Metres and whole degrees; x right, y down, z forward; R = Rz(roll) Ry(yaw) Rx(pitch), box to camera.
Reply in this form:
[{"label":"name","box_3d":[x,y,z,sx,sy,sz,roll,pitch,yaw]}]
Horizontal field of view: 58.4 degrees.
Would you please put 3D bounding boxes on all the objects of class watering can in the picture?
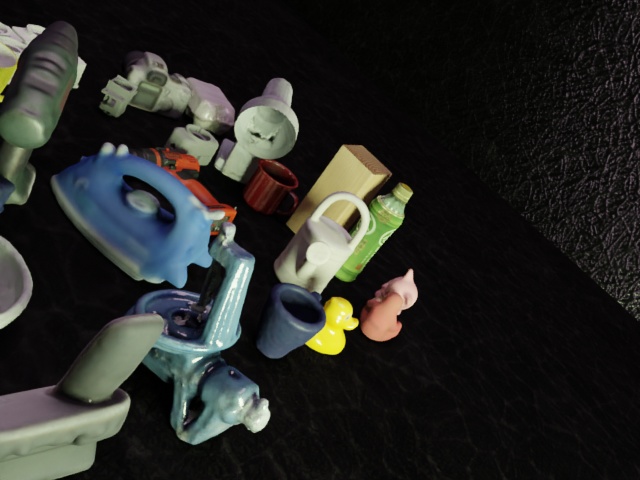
[{"label":"watering can","box_3d":[0.011,0.005,0.985,0.101,0.194,0.172,27,27,-21]}]

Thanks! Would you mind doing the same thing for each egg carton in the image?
[{"label":"egg carton","box_3d":[-0.261,-0.307,1.304,0.108,0.069,0.150,7,39,-47]}]

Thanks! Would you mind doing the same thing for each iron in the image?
[{"label":"iron","box_3d":[-0.256,-0.056,0.804,0.258,0.141,0.119,38,25,1]}]

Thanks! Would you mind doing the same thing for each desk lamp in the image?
[{"label":"desk lamp","box_3d":[-0.126,-0.219,1.162,0.118,0.213,0.203,28,27,-19]}]

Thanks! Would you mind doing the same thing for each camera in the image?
[{"label":"camera","box_3d":[-0.354,-0.345,1.212,0.144,0.100,0.136,12,35,-42]}]

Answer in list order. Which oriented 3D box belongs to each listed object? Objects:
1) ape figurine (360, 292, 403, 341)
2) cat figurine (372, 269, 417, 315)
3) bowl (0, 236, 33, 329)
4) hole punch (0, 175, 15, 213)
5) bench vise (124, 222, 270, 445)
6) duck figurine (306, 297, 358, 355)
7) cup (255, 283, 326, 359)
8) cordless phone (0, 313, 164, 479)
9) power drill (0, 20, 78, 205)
[{"label":"ape figurine","box_3d":[0.117,0.132,1.028,0.077,0.092,0.076,48,27,22]},{"label":"cat figurine","box_3d":[0.150,0.100,1.093,0.067,0.117,0.128,39,25,4]},{"label":"bowl","box_3d":[-0.376,0.050,0.549,0.168,0.074,0.167,30,26,-16]},{"label":"hole punch","box_3d":[-0.424,-0.070,0.670,0.109,0.091,0.101,28,27,-19]},{"label":"bench vise","box_3d":[-0.110,0.101,0.637,0.207,0.219,0.122,39,25,4]},{"label":"duck figurine","box_3d":[0.011,0.125,0.911,0.105,0.086,0.077,31,26,-14]},{"label":"cup","box_3d":[-0.046,0.120,0.833,0.091,0.095,0.118,42,26,10]},{"label":"cordless phone","box_3d":[-0.225,0.124,0.491,0.094,0.185,0.148,49,28,24]},{"label":"power drill","box_3d":[-0.379,-0.161,0.743,0.076,0.208,0.229,22,29,-30]}]
